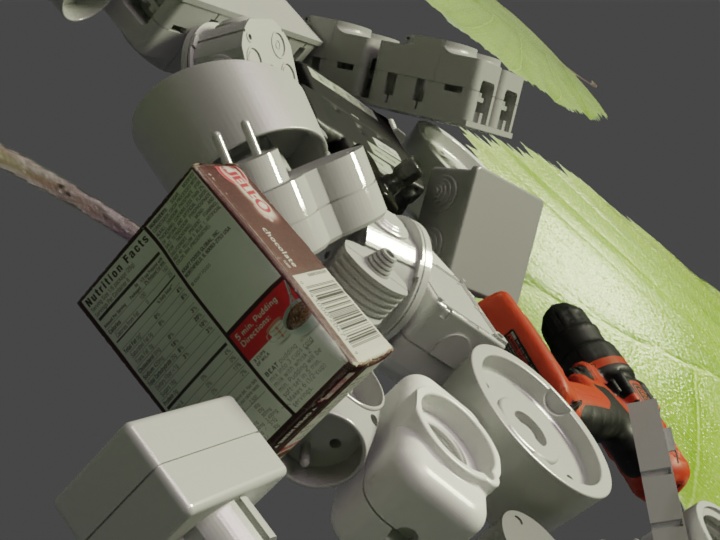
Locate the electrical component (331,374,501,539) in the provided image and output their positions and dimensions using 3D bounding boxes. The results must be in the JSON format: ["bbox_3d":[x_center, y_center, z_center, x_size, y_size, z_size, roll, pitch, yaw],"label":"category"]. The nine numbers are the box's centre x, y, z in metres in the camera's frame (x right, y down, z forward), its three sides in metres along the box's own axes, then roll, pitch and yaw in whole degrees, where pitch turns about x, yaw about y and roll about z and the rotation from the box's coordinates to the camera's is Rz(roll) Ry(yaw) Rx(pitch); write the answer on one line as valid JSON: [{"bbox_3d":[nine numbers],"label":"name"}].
[{"bbox_3d":[0.028,0.096,0.520,0.054,0.059,0.095,40,21,-12],"label":"electrical component"}]

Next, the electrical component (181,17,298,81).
[{"bbox_3d":[-0.081,-0.131,0.729,0.080,0.051,0.080,30,56,-58],"label":"electrical component"}]

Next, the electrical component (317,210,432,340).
[{"bbox_3d":[0.000,0.000,0.628,0.051,0.080,0.080,24,28,-32],"label":"electrical component"}]

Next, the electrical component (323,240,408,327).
[{"bbox_3d":[-0.011,0.019,0.567,0.043,0.081,0.043,37,21,-17],"label":"electrical component"}]

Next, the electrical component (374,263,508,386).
[{"bbox_3d":[0.036,0.030,0.671,0.062,0.061,0.096,33,15,-29],"label":"electrical component"}]

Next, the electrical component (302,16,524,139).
[{"bbox_3d":[0.031,-0.163,0.898,0.186,0.060,0.105,17,8,26],"label":"electrical component"}]

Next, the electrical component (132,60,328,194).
[{"bbox_3d":[-0.071,-0.070,0.609,0.099,0.099,0.064,10,46,-57],"label":"electrical component"}]

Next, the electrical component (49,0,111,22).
[{"bbox_3d":[-0.185,-0.215,0.704,0.077,0.079,0.044,49,-9,12],"label":"electrical component"}]

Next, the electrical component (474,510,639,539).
[{"bbox_3d":[0.120,0.162,0.544,0.138,0.073,0.052,35,22,-24],"label":"electrical component"}]

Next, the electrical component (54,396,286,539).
[{"bbox_3d":[-0.056,0.093,0.388,0.076,0.047,0.066,50,22,16],"label":"electrical component"}]

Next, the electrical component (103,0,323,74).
[{"bbox_3d":[-0.123,-0.199,0.809,0.105,0.060,0.186,50,21,17],"label":"electrical component"}]

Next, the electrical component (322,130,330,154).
[{"bbox_3d":[-0.069,-0.078,0.682,0.089,0.055,0.050,30,24,-33],"label":"electrical component"}]

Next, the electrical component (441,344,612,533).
[{"bbox_3d":[0.082,0.102,0.608,0.108,0.060,0.108,38,21,-17],"label":"electrical component"}]

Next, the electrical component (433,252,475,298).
[{"bbox_3d":[0.042,0.011,0.736,0.081,0.043,0.043,48,21,11],"label":"electrical component"}]

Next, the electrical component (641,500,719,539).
[{"bbox_3d":[0.247,0.204,0.718,0.108,0.060,0.108,37,21,-17],"label":"electrical component"}]

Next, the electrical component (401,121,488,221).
[{"bbox_3d":[0.069,-0.068,0.914,0.108,0.060,0.108,37,21,-17],"label":"electrical component"}]

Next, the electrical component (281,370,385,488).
[{"bbox_3d":[-0.032,0.053,0.512,0.079,0.044,0.077,38,21,-17],"label":"electrical component"}]

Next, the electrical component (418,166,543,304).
[{"bbox_3d":[0.086,-0.026,0.818,0.048,0.099,0.100,10,-8,45],"label":"electrical component"}]

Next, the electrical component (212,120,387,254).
[{"bbox_3d":[-0.052,-0.038,0.543,0.138,0.052,0.073,-30,103,-37],"label":"electrical component"}]
